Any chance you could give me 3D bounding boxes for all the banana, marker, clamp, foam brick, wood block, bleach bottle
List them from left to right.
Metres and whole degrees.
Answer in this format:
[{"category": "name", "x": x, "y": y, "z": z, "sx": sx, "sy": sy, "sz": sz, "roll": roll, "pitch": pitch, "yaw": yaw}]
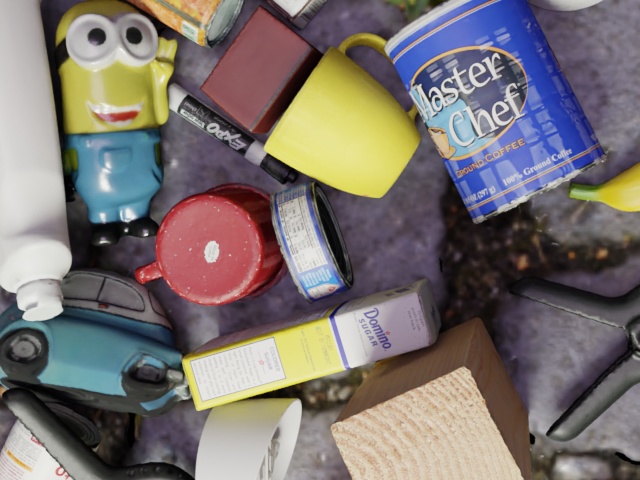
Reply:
[{"category": "bleach bottle", "x": -0.220, "y": -0.066, "z": 0.769, "sx": 0.103, "sy": 0.067, "sz": 0.251, "roll": -44, "pitch": 56, "yaw": 51}, {"category": "clamp", "x": -0.166, "y": 0.214, "z": 0.806, "sx": 0.209, "sy": 0.036, "sz": 0.165, "roll": 22, "pitch": 101, "yaw": -17}, {"category": "marker", "x": -0.068, "y": -0.080, "z": 0.817, "sx": 0.121, "sy": 0.020, "sz": 0.020, "roll": 34, "pitch": 99, "yaw": 7}, {"category": "foam brick", "x": -0.042, "y": -0.125, "z": 0.793, "sx": 0.051, "sy": 0.053, "sz": 0.078, "roll": 38, "pitch": 98, "yaw": 6}, {"category": "wood block", "x": 0.081, "y": 0.122, "z": 0.707, "sx": 0.091, "sy": 0.206, "sz": 0.090, "roll": -27, "pitch": 88, "yaw": 11}, {"category": "clamp", "x": 0.227, "y": 0.080, "z": 0.763, "sx": 0.171, "sy": 0.039, "sz": 0.120, "roll": -5, "pitch": 94, "yaw": 11}, {"category": "banana", "x": 0.262, "y": -0.089, "z": 0.746, "sx": 0.069, "sy": 0.037, "sz": 0.198, "roll": 39, "pitch": 99, "yaw": 5}]

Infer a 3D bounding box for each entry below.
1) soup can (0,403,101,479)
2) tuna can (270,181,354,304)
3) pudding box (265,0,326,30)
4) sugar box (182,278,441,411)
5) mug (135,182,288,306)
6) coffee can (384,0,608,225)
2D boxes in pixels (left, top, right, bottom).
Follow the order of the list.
[{"category": "soup can", "x": -0.223, "y": 0.186, "z": 0.839, "sx": 0.068, "sy": 0.068, "sz": 0.102, "roll": 29, "pitch": 98, "yaw": 7}, {"category": "tuna can", "x": -0.005, "y": 0.001, "z": 0.777, "sx": 0.034, "sy": 0.086, "sz": 0.086, "roll": -20, "pitch": 90, "yaw": 9}, {"category": "pudding box", "x": -0.014, "y": -0.228, "z": 0.789, "sx": 0.090, "sy": 0.039, "sz": 0.113, "roll": 42, "pitch": 97, "yaw": 6}, {"category": "sugar box", "x": -0.002, "y": 0.075, "z": 0.778, "sx": 0.176, "sy": 0.093, "sz": 0.048, "roll": -15, "pitch": 92, "yaw": 11}, {"category": "mug", "x": -0.084, "y": 0.008, "z": 0.794, "sx": 0.117, "sy": 0.081, "sz": 0.093, "roll": -17, "pitch": 91, "yaw": 11}, {"category": "coffee can", "x": 0.121, "y": -0.096, "z": 0.739, "sx": 0.103, "sy": 0.102, "sz": 0.140, "roll": -27, "pitch": 89, "yaw": 11}]
